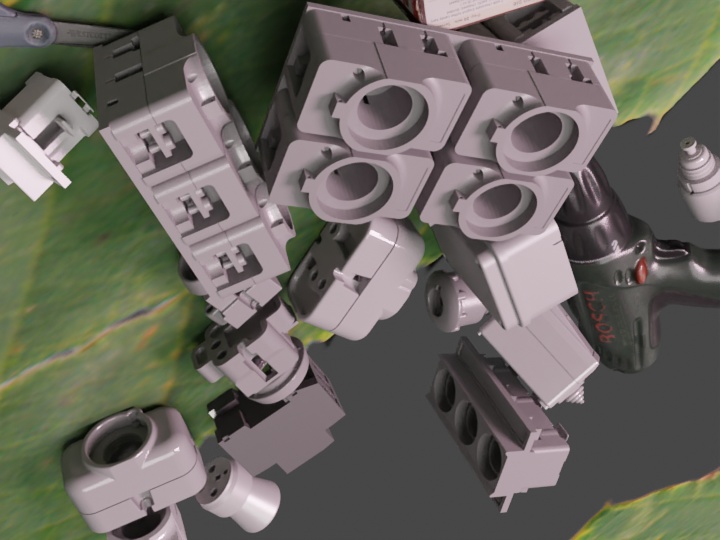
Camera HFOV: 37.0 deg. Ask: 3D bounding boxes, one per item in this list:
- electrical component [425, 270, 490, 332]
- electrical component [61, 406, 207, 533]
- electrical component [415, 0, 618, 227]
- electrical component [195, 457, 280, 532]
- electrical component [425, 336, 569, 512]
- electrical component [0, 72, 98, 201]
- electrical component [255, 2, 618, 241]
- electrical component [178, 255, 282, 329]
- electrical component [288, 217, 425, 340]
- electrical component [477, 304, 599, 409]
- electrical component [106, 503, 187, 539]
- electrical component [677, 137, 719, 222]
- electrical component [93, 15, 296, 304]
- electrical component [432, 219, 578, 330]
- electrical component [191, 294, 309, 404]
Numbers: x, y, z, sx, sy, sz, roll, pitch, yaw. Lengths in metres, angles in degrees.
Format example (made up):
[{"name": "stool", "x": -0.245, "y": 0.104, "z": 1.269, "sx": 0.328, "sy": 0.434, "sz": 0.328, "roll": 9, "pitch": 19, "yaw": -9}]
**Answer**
[{"name": "electrical component", "x": 0.084, "y": 0.020, "z": 0.828, "sx": 0.062, "sy": 0.048, "sz": 0.048, "roll": -10, "pitch": 126, "yaw": -26}, {"name": "electrical component", "x": -0.171, "y": 0.146, "z": 0.805, "sx": 0.095, "sy": 0.053, "sz": 0.059, "roll": -22, "pitch": 127, "yaw": -6}, {"name": "electrical component", "x": 0.084, "y": -0.113, "z": 0.726, "sx": 0.150, "sy": 0.061, "sz": 0.089, "roll": -31, "pitch": 128, "yaw": 1}, {"name": "electrical component", "x": -0.098, "y": 0.179, "z": 0.862, "sx": 0.045, "sy": 0.045, "sz": 0.055, "roll": -44, "pitch": 126, "yaw": 10}, {"name": "electrical component", "x": 0.109, "y": 0.119, "z": 0.854, "sx": 0.063, "sy": 0.121, "sz": 0.078, "roll": 0, "pitch": 122, "yaw": -25}, {"name": "electrical component", "x": -0.193, "y": -0.081, "z": 0.637, "sx": 0.063, "sy": 0.081, "sz": 0.042, "roll": -48, "pitch": 129, "yaw": -14}, {"name": "electrical component", "x": 0.045, "y": -0.081, "z": 0.638, "sx": 0.186, "sy": 0.060, "sz": 0.105, "roll": 6, "pitch": 135, "yaw": -22}, {"name": "electrical component", "x": -0.093, "y": 0.003, "z": 0.747, "sx": 0.066, "sy": 0.048, "sz": 0.055, "roll": -41, "pitch": 134, "yaw": 8}, {"name": "electrical component", "x": 0.000, "y": 0.000, "z": 0.774, "sx": 0.059, "sy": 0.053, "sz": 0.095, "roll": 24, "pitch": 111, "yaw": -32}, {"name": "electrical component", "x": 0.148, "y": 0.061, "z": 0.839, "sx": 0.061, "sy": 0.096, "sz": 0.062, "roll": -43, "pitch": 171, "yaw": 10}, {"name": "electrical component", "x": -0.162, "y": 0.206, "z": 0.826, "sx": 0.050, "sy": 0.089, "sz": 0.055, "roll": -20, "pitch": 127, "yaw": -8}, {"name": "electrical component", "x": 0.268, "y": -0.072, "z": 0.839, "sx": 0.040, "sy": 0.040, "sz": 0.078, "roll": -35, "pitch": 128, "yaw": 4}, {"name": "electrical component", "x": -0.097, "y": -0.067, "z": 0.657, "sx": 0.062, "sy": 0.089, "sz": 0.150, "roll": -23, "pitch": 134, "yaw": 4}, {"name": "electrical component", "x": 0.096, "y": -0.020, "z": 0.761, "sx": 0.057, "sy": 0.113, "sz": 0.078, "roll": -29, "pitch": 128, "yaw": -4}, {"name": "electrical component", "x": -0.074, "y": 0.061, "z": 0.784, "sx": 0.078, "sy": 0.058, "sz": 0.057, "roll": -37, "pitch": 124, "yaw": 4}]
